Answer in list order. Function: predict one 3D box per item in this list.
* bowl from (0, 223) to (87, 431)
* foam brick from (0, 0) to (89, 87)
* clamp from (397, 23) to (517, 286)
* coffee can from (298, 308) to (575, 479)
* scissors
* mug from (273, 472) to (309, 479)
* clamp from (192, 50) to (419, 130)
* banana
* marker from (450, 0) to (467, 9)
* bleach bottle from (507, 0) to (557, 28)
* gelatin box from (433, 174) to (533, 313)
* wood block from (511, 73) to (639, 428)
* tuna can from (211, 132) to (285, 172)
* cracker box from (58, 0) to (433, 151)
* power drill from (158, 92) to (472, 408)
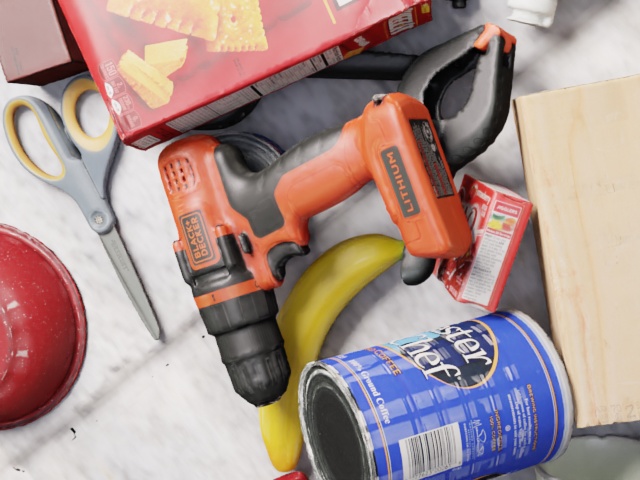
[{"bbox_3d":[-0.256,0.068,0.780,0.162,0.055,0.162,1,97,9],"label":"bowl"},{"bbox_3d":[-0.197,-0.152,0.745,0.053,0.051,0.078,-15,93,13],"label":"foam brick"},{"bbox_3d":[0.061,-0.069,0.700,0.120,0.039,0.171,33,100,27],"label":"clamp"},{"bbox_3d":[0.071,0.108,0.666,0.140,0.103,0.103,-13,95,-22],"label":"coffee can"},{"bbox_3d":[-0.148,-0.033,0.769,0.096,0.016,0.202,-40,89,12],"label":"scissors"},{"bbox_3d":[-0.037,0.220,0.751,0.117,0.093,0.081,-30,86,40],"label":"mug"},{"bbox_3d":[-0.056,-0.148,0.729,0.210,0.036,0.164,-24,91,8],"label":"clamp"},{"bbox_3d":[0.000,0.068,0.743,0.070,0.037,0.198,35,102,14],"label":"banana"},{"bbox_3d":[0.092,-0.215,0.706,0.020,0.020,0.121,0,97,9],"label":"marker"},{"bbox_3d":[0.171,-0.258,0.666,0.102,0.068,0.251,15,101,8],"label":"bleach bottle"},{"bbox_3d":[0.103,-0.001,0.694,0.030,0.089,0.073,17,100,-8],"label":"gelatin box"},{"bbox_3d":[0.186,0.003,0.680,0.090,0.090,0.206,-10,95,9],"label":"wood block"},{"bbox_3d":[-0.057,-0.033,0.745,0.086,0.033,0.086,1,97,9],"label":"tuna can"},{"bbox_3d":[-0.057,-0.174,0.673,0.214,0.072,0.164,-24,89,6],"label":"cracker box"},{"bbox_3d":[-0.004,0.001,0.672,0.188,0.057,0.184,-19,90,25],"label":"power drill"}]
